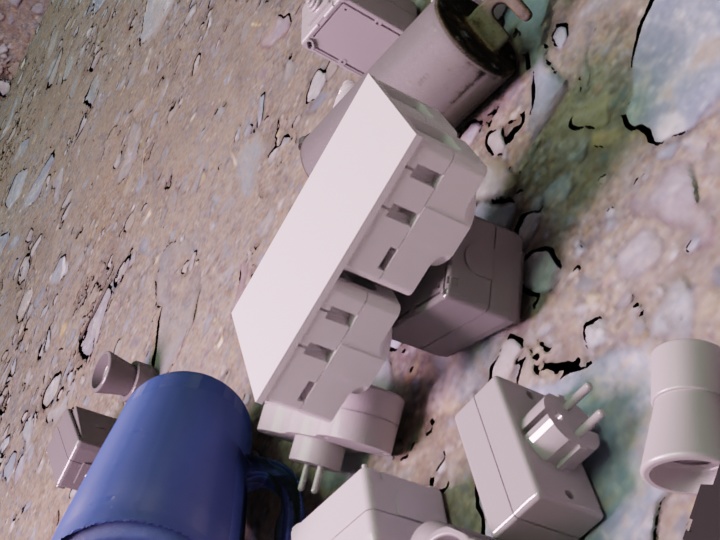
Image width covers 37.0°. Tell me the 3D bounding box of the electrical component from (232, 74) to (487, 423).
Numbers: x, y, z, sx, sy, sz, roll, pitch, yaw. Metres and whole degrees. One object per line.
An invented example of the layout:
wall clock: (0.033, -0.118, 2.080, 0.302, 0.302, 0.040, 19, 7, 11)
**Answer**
electrical component: (-0.003, -0.012, 0.663, 0.186, 0.060, 0.105, -59, 26, 18)

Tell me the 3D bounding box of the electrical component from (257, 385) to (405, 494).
electrical component: (-0.027, 0.118, 0.744, 0.138, 0.052, 0.073, -9, 61, 58)

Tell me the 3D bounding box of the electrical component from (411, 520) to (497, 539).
electrical component: (0.063, 0.166, 0.551, 0.095, 0.059, 0.053, 4, 73, 60)

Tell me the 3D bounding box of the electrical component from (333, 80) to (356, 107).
electrical component: (-0.003, -0.134, 0.901, 0.040, 0.040, 0.078, -50, 33, 28)

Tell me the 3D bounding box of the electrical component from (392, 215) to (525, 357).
electrical component: (0.056, 0.013, 0.680, 0.096, 0.061, 0.061, -36, 39, 54)

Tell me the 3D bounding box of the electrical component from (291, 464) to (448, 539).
electrical component: (0.003, 0.173, 0.645, 0.096, 0.062, 0.061, -47, 34, 32)

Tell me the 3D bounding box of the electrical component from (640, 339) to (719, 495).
electrical component: (0.152, 0.065, 0.496, 0.044, 0.044, 0.065, -32, 39, 46)

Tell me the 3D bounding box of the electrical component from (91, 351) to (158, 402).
electrical component: (-0.242, 0.112, 1.107, 0.045, 0.055, 0.045, -39, 39, 41)

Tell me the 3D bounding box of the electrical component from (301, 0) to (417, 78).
electrical component: (-0.006, -0.212, 0.903, 0.062, 0.096, 0.061, -41, 37, 39)

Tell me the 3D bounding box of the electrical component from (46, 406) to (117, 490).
electrical component: (-0.275, 0.187, 1.099, 0.061, 0.062, 0.096, -63, 29, 6)

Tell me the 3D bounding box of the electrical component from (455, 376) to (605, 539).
electrical component: (0.098, 0.090, 0.560, 0.075, 0.047, 0.083, -50, 33, 27)

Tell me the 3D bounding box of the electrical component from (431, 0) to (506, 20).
electrical component: (0.078, -0.206, 0.816, 0.078, 0.040, 0.040, 24, 91, 61)
